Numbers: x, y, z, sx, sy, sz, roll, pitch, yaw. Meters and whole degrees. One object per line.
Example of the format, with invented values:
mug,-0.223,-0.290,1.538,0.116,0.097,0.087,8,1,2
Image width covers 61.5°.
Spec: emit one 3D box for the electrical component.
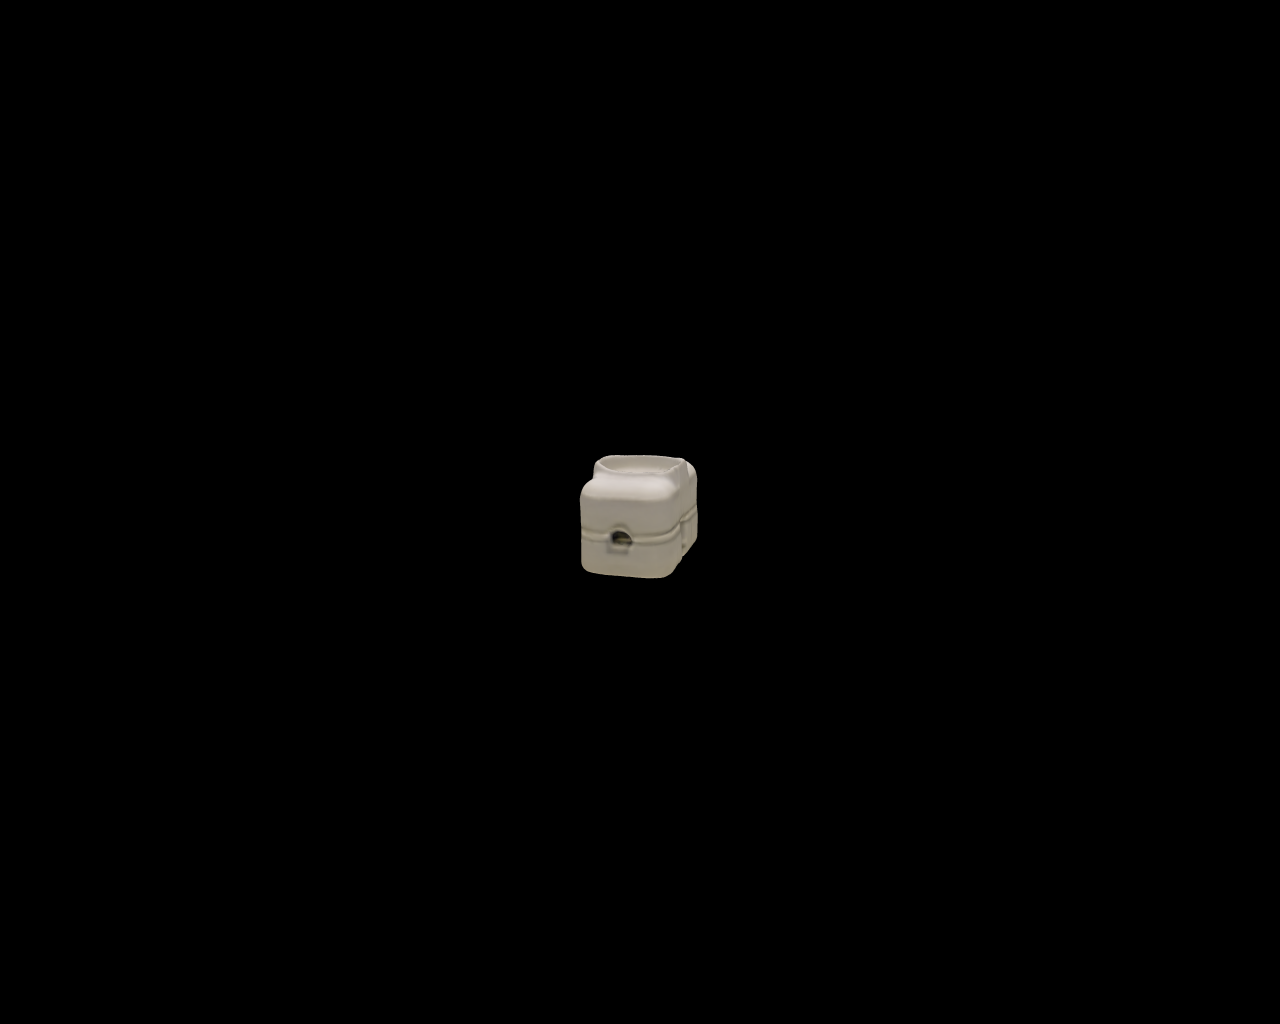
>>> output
electrical component,0.001,-0.003,0.650,0.054,0.059,0.095,4,15,15
